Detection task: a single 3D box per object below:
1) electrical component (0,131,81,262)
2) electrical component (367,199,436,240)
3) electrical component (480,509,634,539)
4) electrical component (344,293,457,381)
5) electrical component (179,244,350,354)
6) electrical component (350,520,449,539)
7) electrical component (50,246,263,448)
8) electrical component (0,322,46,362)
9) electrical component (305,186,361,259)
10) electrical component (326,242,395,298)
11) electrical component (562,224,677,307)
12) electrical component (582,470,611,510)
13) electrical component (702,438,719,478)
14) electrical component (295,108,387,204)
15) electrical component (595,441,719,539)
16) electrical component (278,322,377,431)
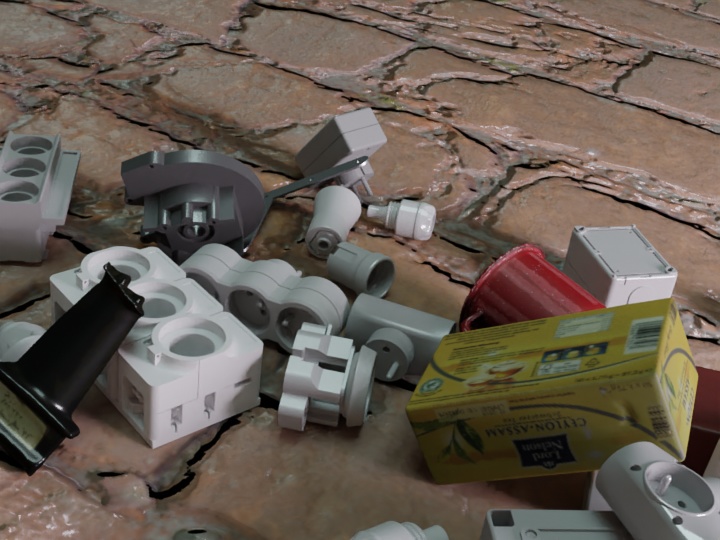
[{"bbox_3d":[-0.283,-0.062,0.911,0.079,0.063,0.121,3,33,-9],"label":"electrical component"},{"bbox_3d":[0.037,-0.048,0.988,0.061,0.035,0.035,12,32,11],"label":"electrical component"},{"bbox_3d":[0.128,0.192,0.609,0.109,0.056,0.108,3,33,-8],"label":"electrical component"},{"bbox_3d":[0.025,0.057,0.810,0.077,0.043,0.079,17,33,13],"label":"electrical component"},{"bbox_3d":[-0.071,0.016,0.846,0.138,0.052,0.073,18,33,16],"label":"electrical component"},{"bbox_3d":[0.024,0.169,0.636,0.062,0.043,0.043,-13,38,-32],"label":"electrical component"},{"bbox_3d":[-0.148,0.047,0.772,0.089,0.061,0.150,-19,41,-36],"label":"electrical component"},{"bbox_3d":[-0.237,0.057,0.755,0.048,0.048,0.062,-14,30,-31],"label":"electrical component"},{"bbox_3d":[-0.026,-0.040,0.955,0.044,0.044,0.065,11,37,4],"label":"electrical component"},{"bbox_3d":[0.000,0.000,0.900,0.046,0.040,0.040,26,36,35],"label":"electrical component"},{"bbox_3d":[0.216,0.004,0.919,0.062,0.061,0.096,-3,34,-16],"label":"electrical component"},{"bbox_3d":[0.171,0.144,0.698,0.047,0.055,0.055,9,32,9],"label":"electrical component"},{"bbox_3d":[0.274,0.155,0.681,0.057,0.078,0.113,-3,34,-22],"label":"electrical component"},{"bbox_3d":[-0.011,-0.100,1.030,0.047,0.083,0.075,-21,81,-38],"label":"electrical component"},{"bbox_3d":[0.188,0.138,0.615,0.079,0.044,0.077,-1,35,-27],"label":"electrical component"},{"bbox_3d":[-0.020,0.077,0.752,0.057,0.058,0.078,11,51,5],"label":"electrical component"}]
